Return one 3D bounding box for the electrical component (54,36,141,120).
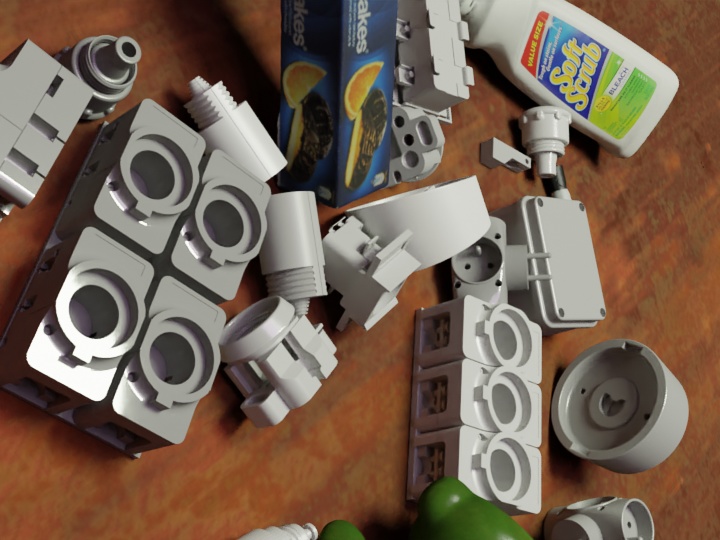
[{"bbox_3d":[-0.158,-0.123,0.659,0.048,0.062,0.048,16,65,-39],"label":"electrical component"}]

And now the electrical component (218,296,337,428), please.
[{"bbox_3d":[-0.057,0.054,0.697,0.057,0.058,0.078,56,47,-18],"label":"electrical component"}]

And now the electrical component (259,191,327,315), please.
[{"bbox_3d":[-0.046,-0.009,0.728,0.043,0.043,0.081,-6,86,-44],"label":"electrical component"}]

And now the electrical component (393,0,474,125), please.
[{"bbox_3d":[0.050,-0.188,0.878,0.079,0.063,0.121,10,69,-41],"label":"electrical component"}]

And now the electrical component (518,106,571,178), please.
[{"bbox_3d":[0.169,-0.115,0.980,0.048,0.048,0.062,9,76,-41],"label":"electrical component"}]

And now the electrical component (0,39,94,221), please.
[{"bbox_3d":[-0.202,-0.081,0.610,0.056,0.050,0.089,39,53,-28],"label":"electrical component"}]

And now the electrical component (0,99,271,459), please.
[{"bbox_3d":[-0.129,0.002,0.643,0.105,0.060,0.186,36,54,-30],"label":"electrical component"}]

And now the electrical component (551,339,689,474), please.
[{"bbox_3d":[0.223,0.119,0.907,0.060,0.108,0.108,35,54,-38],"label":"electrical component"}]

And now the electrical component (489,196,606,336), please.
[{"bbox_3d":[0.159,-0.003,0.920,0.078,0.057,0.113,2,74,-43],"label":"electrical component"}]

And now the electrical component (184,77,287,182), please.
[{"bbox_3d":[-0.090,-0.094,0.727,0.081,0.043,0.043,56,46,-13],"label":"electrical component"}]

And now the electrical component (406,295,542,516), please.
[{"bbox_3d":[0.092,0.105,0.816,0.089,0.062,0.150,22,61,-37],"label":"electrical component"}]

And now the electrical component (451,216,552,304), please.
[{"bbox_3d":[0.115,-0.002,0.867,0.044,0.079,0.077,61,28,-66],"label":"electrical component"}]

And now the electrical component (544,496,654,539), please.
[{"bbox_3d":[0.178,0.210,0.850,0.079,0.077,0.044,-7,81,-45],"label":"electrical component"}]

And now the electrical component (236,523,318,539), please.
[{"bbox_3d":[-0.057,0.178,0.664,0.078,0.040,0.040,-22,91,-45],"label":"electrical component"}]

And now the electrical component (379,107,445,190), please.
[{"bbox_3d":[0.031,-0.094,0.823,0.057,0.078,0.058,-23,92,-66],"label":"electrical component"}]

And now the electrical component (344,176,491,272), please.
[{"bbox_3d":[0.045,-0.039,0.799,0.099,0.099,0.064,-40,110,-44],"label":"electrical component"}]

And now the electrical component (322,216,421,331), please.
[{"bbox_3d":[0.000,0.000,0.759,0.064,0.081,0.042,39,44,10],"label":"electrical component"}]
